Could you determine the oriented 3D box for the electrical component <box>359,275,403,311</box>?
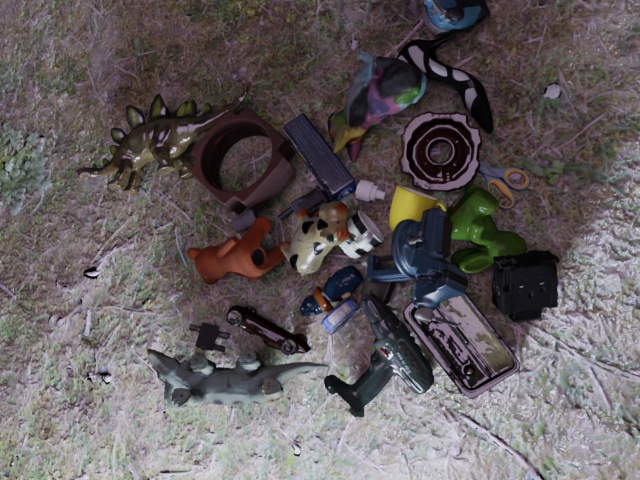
[{"bbox_3d":[0.132,0.108,1.148,0.078,0.045,0.102,14,88,35],"label":"electrical component"}]

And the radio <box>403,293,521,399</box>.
[{"bbox_3d":[0.280,0.194,1.087,0.131,0.073,0.229,-38,77,8],"label":"radio"}]

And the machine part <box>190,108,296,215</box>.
[{"bbox_3d":[-0.171,-0.174,1.203,0.201,0.087,0.201,42,92,23],"label":"machine part"}]

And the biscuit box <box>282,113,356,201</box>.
[{"bbox_3d":[-0.001,-0.178,1.180,0.063,0.059,0.203,-35,75,-1],"label":"biscuit box"}]

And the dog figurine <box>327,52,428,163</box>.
[{"bbox_3d":[0.108,-0.269,1.137,0.192,0.108,0.219,27,99,37],"label":"dog figurine"}]

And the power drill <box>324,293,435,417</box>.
[{"bbox_3d":[0.107,0.251,1.115,0.207,0.086,0.232,-43,92,5],"label":"power drill"}]

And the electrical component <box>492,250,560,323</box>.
[{"bbox_3d":[0.399,0.093,1.045,0.115,0.058,0.134,-9,111,-1],"label":"electrical component"}]

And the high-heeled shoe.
[{"bbox_3d":[0.258,-0.316,1.134,0.145,0.086,0.248,-24,89,32],"label":"high-heeled shoe"}]

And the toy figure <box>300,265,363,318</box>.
[{"bbox_3d":[0.023,0.117,1.166,0.154,0.064,0.057,-39,116,13],"label":"toy figure"}]

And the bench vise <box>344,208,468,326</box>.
[{"bbox_3d":[0.173,0.054,1.051,0.241,0.129,0.223,-10,75,46],"label":"bench vise"}]

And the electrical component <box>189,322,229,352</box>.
[{"bbox_3d":[-0.257,0.222,1.224,0.094,0.063,0.021,17,134,-7],"label":"electrical component"}]

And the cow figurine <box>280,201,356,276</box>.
[{"bbox_3d":[-0.002,-0.003,1.113,0.194,0.085,0.127,-57,47,35],"label":"cow figurine"}]

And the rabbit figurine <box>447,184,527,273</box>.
[{"bbox_3d":[0.328,-0.005,1.071,0.170,0.121,0.159,38,96,-1],"label":"rabbit figurine"}]

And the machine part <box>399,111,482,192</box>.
[{"bbox_3d":[0.252,-0.182,1.120,0.180,0.056,0.179,0,91,21],"label":"machine part"}]

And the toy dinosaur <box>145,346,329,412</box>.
[{"bbox_3d":[-0.187,0.308,1.168,0.405,0.192,0.131,2,70,-1],"label":"toy dinosaur"}]

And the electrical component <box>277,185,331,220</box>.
[{"bbox_3d":[-0.034,-0.067,1.184,0.119,0.075,0.048,-34,79,6],"label":"electrical component"}]

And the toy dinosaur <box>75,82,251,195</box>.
[{"bbox_3d":[-0.368,-0.238,1.267,0.472,0.105,0.198,-16,79,8],"label":"toy dinosaur"}]

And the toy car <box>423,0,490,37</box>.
[{"bbox_3d":[0.270,-0.471,1.115,0.109,0.162,0.103,54,144,5],"label":"toy car"}]

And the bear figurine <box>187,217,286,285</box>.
[{"bbox_3d":[-0.192,0.034,1.211,0.196,0.132,0.120,-6,122,42],"label":"bear figurine"}]

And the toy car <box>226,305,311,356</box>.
[{"bbox_3d":[-0.115,0.202,1.180,0.202,0.089,0.053,27,91,13],"label":"toy car"}]
